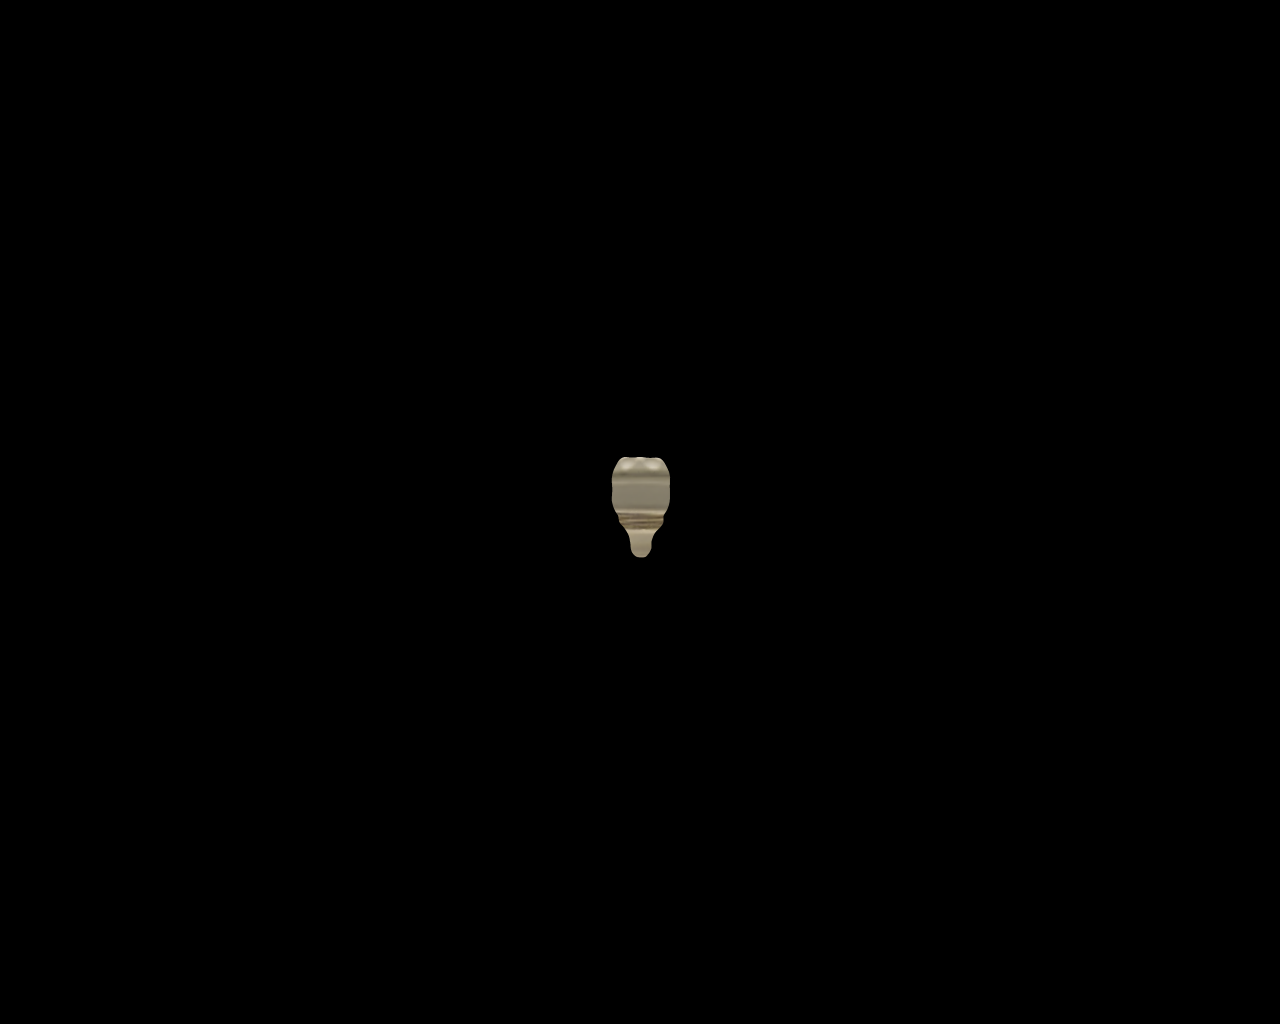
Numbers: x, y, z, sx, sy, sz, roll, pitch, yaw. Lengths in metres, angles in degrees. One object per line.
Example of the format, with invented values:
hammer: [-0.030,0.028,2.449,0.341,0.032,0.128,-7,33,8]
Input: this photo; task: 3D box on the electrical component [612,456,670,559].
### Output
electrical component: [0.001,-0.003,0.650,0.035,0.061,0.035,0,0,0]
